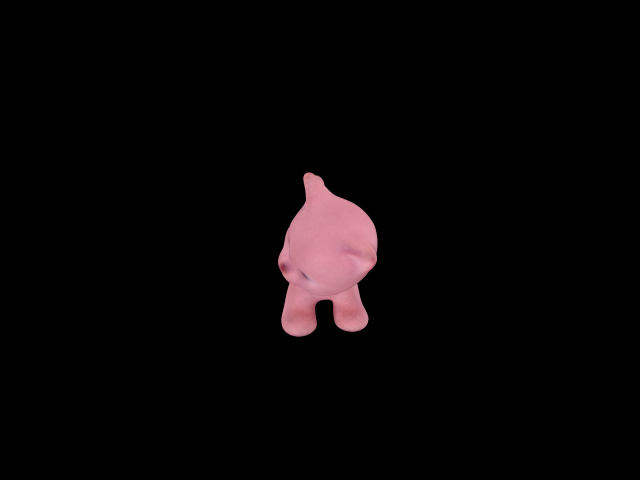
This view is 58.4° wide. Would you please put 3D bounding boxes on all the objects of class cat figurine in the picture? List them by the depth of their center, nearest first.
[{"bbox_3d":[0.004,0.001,0.400,0.067,0.118,0.127,-3,32,-4],"label":"cat figurine"}]
